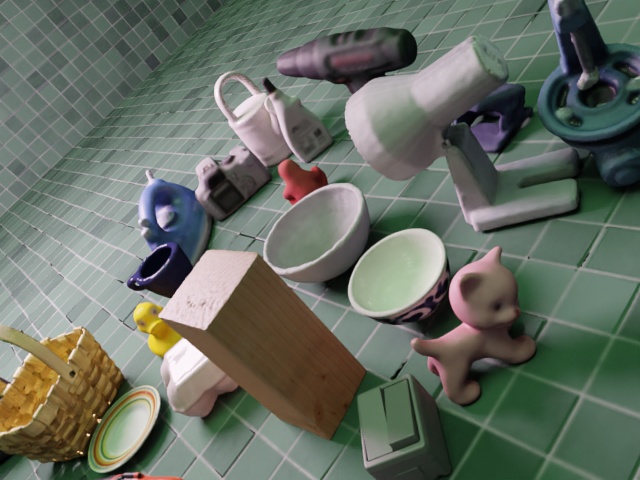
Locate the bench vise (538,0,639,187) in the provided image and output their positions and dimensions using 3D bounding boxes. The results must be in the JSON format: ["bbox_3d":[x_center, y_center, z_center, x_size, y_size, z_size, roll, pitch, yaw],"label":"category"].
[{"bbox_3d":[0.275,-0.186,0.617,0.121,0.220,0.207,-32,33,13],"label":"bench vise"}]

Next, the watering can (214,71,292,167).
[{"bbox_3d":[-0.127,-0.250,1.136,0.172,0.195,0.101,-15,39,34],"label":"watering can"}]

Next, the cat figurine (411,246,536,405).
[{"bbox_3d":[0.140,0.072,0.533,0.128,0.118,0.067,-39,32,1],"label":"cat figurine"}]

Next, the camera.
[{"bbox_3d":[-0.192,-0.133,1.147,0.143,0.101,0.136,-41,32,-2],"label":"camera"}]

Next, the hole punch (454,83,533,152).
[{"bbox_3d":[0.221,-0.187,0.797,0.101,0.091,0.108,-48,33,-14],"label":"hole punch"}]

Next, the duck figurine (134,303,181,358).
[{"bbox_3d":[-0.255,0.130,0.900,0.077,0.086,0.104,-46,32,-9],"label":"duck figurine"}]

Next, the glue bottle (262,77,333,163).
[{"bbox_3d":[-0.050,-0.226,1.048,0.078,0.174,0.037,-38,32,4],"label":"glue bottle"}]

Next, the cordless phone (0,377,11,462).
[{"bbox_3d":[-0.570,0.278,0.948,0.147,0.185,0.094,-42,32,-3],"label":"cordless phone"}]

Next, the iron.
[{"bbox_3d":[-0.293,-0.030,1.084,0.118,0.142,0.258,-32,33,13],"label":"iron"}]

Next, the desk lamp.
[{"bbox_3d":[0.161,-0.117,0.656,0.202,0.214,0.118,-14,40,35],"label":"desk lamp"}]

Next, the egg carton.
[{"bbox_3d":[-0.142,0.159,0.763,0.150,0.070,0.107,-43,32,-5],"label":"egg carton"}]

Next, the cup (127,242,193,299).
[{"bbox_3d":[-0.256,0.072,0.965,0.117,0.095,0.091,-30,33,15],"label":"cup"}]

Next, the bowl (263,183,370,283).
[{"bbox_3d":[0.007,0.003,0.797,0.167,0.075,0.167,-27,34,20],"label":"bowl"}]

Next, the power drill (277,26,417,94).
[{"bbox_3d":[0.066,-0.238,0.908,0.228,0.209,0.076,-9,43,39],"label":"power drill"}]

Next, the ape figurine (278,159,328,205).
[{"bbox_3d":[-0.033,-0.097,0.947,0.077,0.092,0.076,-30,33,15],"label":"ape figurine"}]
